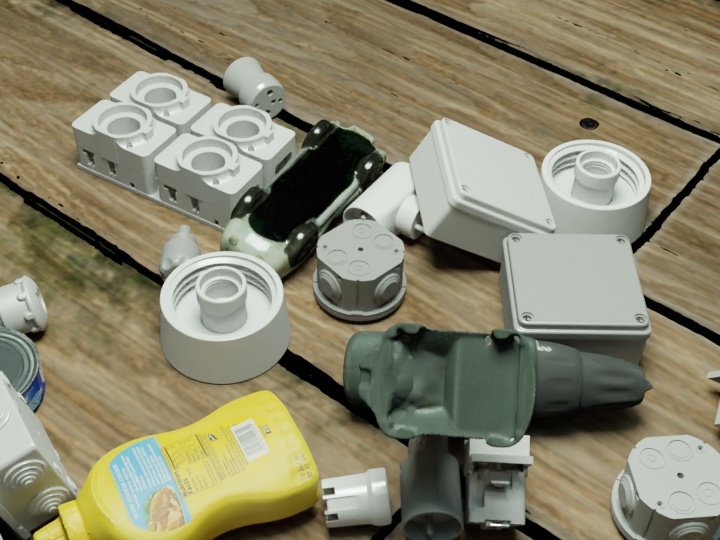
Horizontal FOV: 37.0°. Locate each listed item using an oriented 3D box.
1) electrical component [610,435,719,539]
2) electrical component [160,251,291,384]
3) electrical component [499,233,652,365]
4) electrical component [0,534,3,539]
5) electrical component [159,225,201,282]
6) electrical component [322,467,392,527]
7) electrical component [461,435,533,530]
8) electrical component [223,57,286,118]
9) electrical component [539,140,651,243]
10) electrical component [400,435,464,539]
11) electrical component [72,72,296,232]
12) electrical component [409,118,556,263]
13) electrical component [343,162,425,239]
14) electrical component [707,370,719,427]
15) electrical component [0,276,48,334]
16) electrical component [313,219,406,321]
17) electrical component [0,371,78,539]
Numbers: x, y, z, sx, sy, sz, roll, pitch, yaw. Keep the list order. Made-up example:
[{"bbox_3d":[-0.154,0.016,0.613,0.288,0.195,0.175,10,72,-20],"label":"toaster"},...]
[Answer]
[{"bbox_3d":[0.222,0.160,0.763,0.080,0.051,0.080,1,46,-1],"label":"electrical component"},{"bbox_3d":[-0.111,0.032,0.873,0.108,0.060,0.108,1,46,-1],"label":"electrical component"},{"bbox_3d":[0.174,0.025,0.890,0.109,0.056,0.108,1,46,-1],"label":"electrical component"},{"bbox_3d":[-0.288,0.179,0.729,0.074,0.052,0.138,-23,51,-23],"label":"electrical component"},{"bbox_3d":[-0.155,-0.015,0.936,0.035,0.035,0.061,0,43,-2],"label":"electrical component"},{"bbox_3d":[-0.002,0.163,0.763,0.046,0.040,0.040,-7,46,-1],"label":"electrical component"},{"bbox_3d":[0.095,0.149,0.756,0.042,0.081,0.063,2,74,1],"label":"electrical component"},{"bbox_3d":[-0.107,-0.184,1.095,0.045,0.045,0.055,-25,52,-24],"label":"electrical component"},{"bbox_3d":[0.214,-0.075,0.986,0.108,0.060,0.108,1,45,-1],"label":"electrical component"},{"bbox_3d":[0.050,0.150,0.773,0.043,0.043,0.081,1,46,-1],"label":"electrical component"},{"bbox_3d":[-0.165,-0.117,1.016,0.186,0.060,0.105,24,50,20],"label":"electrical component"},{"bbox_3d":[0.107,-0.067,0.951,0.109,0.056,0.108,19,40,-25],"label":"electrical component"},{"bbox_3d":[0.039,-0.052,0.970,0.079,0.044,0.077,27,51,23],"label":"electrical component"},{"bbox_3d":[0.301,0.095,0.814,0.042,0.081,0.063,21,74,-11],"label":"electrical component"},{"bbox_3d":[-0.290,0.035,0.877,0.062,0.048,0.048,-19,49,-10],"label":"electrical component"},{"bbox_3d":[0.000,0.000,0.913,0.080,0.051,0.080,1,46,-1],"label":"electrical component"},{"bbox_3d":[-0.245,0.126,0.752,0.048,0.099,0.099,-32,53,-13],"label":"electrical component"}]
